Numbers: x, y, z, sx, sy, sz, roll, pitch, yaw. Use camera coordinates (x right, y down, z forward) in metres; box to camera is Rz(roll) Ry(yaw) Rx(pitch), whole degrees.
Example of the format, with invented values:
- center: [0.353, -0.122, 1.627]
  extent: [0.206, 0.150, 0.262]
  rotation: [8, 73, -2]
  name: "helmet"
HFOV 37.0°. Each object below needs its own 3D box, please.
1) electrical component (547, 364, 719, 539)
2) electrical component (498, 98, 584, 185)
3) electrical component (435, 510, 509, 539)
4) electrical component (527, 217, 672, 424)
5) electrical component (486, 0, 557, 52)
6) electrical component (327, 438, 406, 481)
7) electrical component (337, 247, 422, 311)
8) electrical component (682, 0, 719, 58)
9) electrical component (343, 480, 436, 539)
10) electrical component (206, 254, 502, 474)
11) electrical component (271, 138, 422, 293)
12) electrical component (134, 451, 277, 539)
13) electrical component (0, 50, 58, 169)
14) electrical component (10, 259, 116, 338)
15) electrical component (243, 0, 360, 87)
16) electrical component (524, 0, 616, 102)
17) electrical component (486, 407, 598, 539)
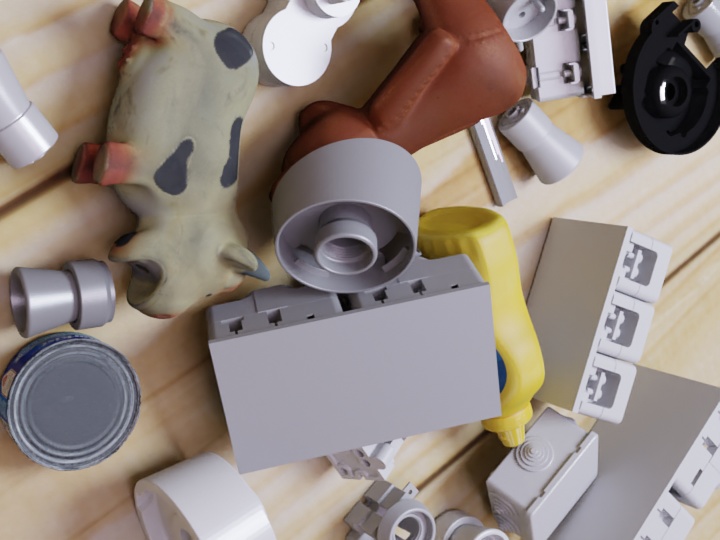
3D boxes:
- center: [0.240, 0.182, 0.920]
  extent: [0.060, 0.105, 0.186]
  rotation: [44, 75, -28]
  name: "electrical component"
- center: [0.142, -0.105, 0.858]
  extent: [0.065, 0.044, 0.044]
  rotation: [42, 76, -24]
  name: "electrical component"
- center: [0.087, 0.221, 0.864]
  extent: [0.045, 0.055, 0.045]
  rotation: [-5, 100, -30]
  name: "electrical component"
- center: [0.187, 0.040, 0.877]
  extent: [0.062, 0.089, 0.150]
  rotation: [19, 87, -31]
  name: "electrical component"
- center: [0.109, -0.194, 0.787]
  extent: [0.044, 0.077, 0.079]
  rotation: [-27, 144, -2]
  name: "electrical component"
- center: [0.007, 0.123, 0.801]
  extent: [0.048, 0.066, 0.055]
  rotation: [57, 49, -24]
  name: "electrical component"
- center: [0.000, 0.000, 0.774]
  extent: [0.081, 0.043, 0.043]
  rotation: [-42, 119, 9]
  name: "electrical component"
- center: [0.315, -0.216, 0.946]
  extent: [0.065, 0.044, 0.044]
  rotation: [38, 78, -24]
  name: "electrical component"
- center: [0.026, 0.194, 0.823]
  extent: [0.066, 0.055, 0.048]
  rotation: [-47, 117, -16]
  name: "electrical component"
- center: [-0.004, 0.061, 0.742]
  extent: [0.186, 0.060, 0.105]
  rotation: [-12, 118, -6]
  name: "electrical component"
- center: [-0.008, -0.033, 0.694]
  extent: [0.099, 0.099, 0.064]
  rotation: [29, 41, -31]
  name: "electrical component"
- center: [-0.096, 0.173, 0.720]
  extent: [0.060, 0.108, 0.108]
  rotation: [-27, 110, -31]
  name: "electrical component"
- center: [-0.214, -0.094, 0.648]
  extent: [0.044, 0.044, 0.065]
  rotation: [-45, 121, -18]
  name: "electrical component"
- center: [-0.187, 0.017, 0.677]
  extent: [0.055, 0.045, 0.045]
  rotation: [-8, 101, -30]
  name: "electrical component"
- center: [-0.024, -0.188, 0.727]
  extent: [0.052, 0.074, 0.138]
  rotation: [30, 82, -31]
  name: "electrical component"
- center: [0.156, -0.195, 0.836]
  extent: [0.063, 0.078, 0.121]
  rotation: [-9, 104, 0]
  name: "electrical component"
- center: [0.148, 0.169, 0.877]
  extent: [0.099, 0.048, 0.099]
  rotation: [-46, 151, -17]
  name: "electrical component"
